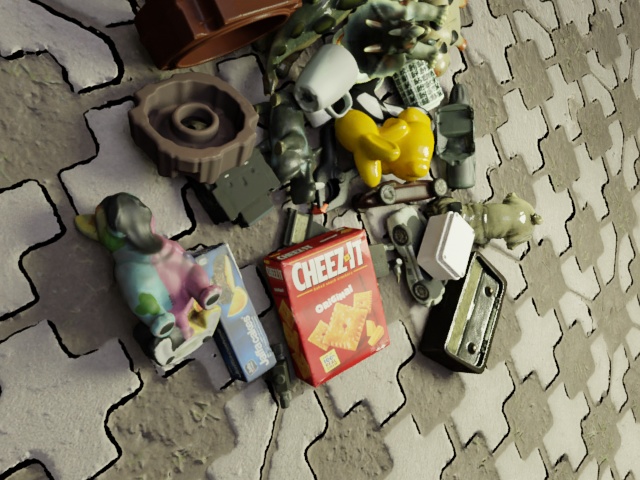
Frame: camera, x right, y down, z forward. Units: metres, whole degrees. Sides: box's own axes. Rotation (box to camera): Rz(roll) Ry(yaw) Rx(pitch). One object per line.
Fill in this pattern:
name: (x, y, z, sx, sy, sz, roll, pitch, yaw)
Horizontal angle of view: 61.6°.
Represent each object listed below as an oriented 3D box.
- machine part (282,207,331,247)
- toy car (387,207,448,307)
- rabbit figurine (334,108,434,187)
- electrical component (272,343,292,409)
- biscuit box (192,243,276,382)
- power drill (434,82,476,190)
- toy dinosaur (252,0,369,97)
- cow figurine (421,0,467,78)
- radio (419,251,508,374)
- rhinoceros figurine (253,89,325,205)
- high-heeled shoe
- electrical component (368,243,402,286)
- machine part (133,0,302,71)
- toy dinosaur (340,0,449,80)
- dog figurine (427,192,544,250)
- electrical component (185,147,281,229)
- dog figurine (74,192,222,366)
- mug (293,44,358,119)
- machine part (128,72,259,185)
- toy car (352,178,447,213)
machine part: (-0.002, -0.003, 0.923, 0.139, 0.039, 0.084, 18, 66, -31)
toy car: (0.190, 0.033, 1.044, 0.073, 0.056, 0.201, -30, 103, -41)
rabbit figurine: (0.102, -0.163, 0.939, 0.173, 0.122, 0.162, 23, 44, -14)
electrical component: (-0.060, 0.210, 0.837, 0.021, 0.063, 0.094, -9, 88, 0)
biscuit box: (-0.135, 0.108, 0.797, 0.059, 0.063, 0.202, -28, 100, -33)
power drill: (0.275, -0.219, 1.082, 0.207, 0.086, 0.231, -15, 103, -77)
toy dinosaur: (0.024, -0.421, 0.896, 0.105, 0.199, 0.471, 38, 65, -29)
cow figurine: (0.246, -0.435, 1.126, 0.127, 0.086, 0.195, 10, 81, -40)
radio: (0.297, 0.149, 1.093, 0.131, 0.073, 0.229, 37, 65, -26)
rhinoceros figurine: (-0.051, -0.152, 0.889, 0.112, 0.073, 0.190, -6, 84, -50)
high-heeled shoe: (0.130, -0.209, 1.029, 0.145, 0.086, 0.248, -48, 122, -7)
electrical component: (0.106, 0.045, 0.987, 0.102, 0.045, 0.078, -2, 87, -36)
machine part: (-0.142, -0.319, 0.761, 0.201, 0.202, 0.087, -34, 108, -34)
toy dinosaur: (0.120, -0.434, 1.000, 0.192, 0.131, 0.405, 1, 50, -15)
dog figurine: (0.333, -0.044, 1.089, 0.190, 0.172, 0.121, 7, 69, -42)
electrical component: (-0.131, -0.087, 0.828, 0.115, 0.058, 0.134, -42, 107, -30)
dog figurine: (-0.233, 0.040, 0.718, 0.108, 0.191, 0.219, -31, 68, -31)
mug: (0.007, -0.247, 0.881, 0.107, 0.081, 0.109, -53, 130, -34)
machine part: (-0.177, -0.161, 0.762, 0.179, 0.056, 0.179, 8, 55, -11)
toy car: (0.148, -0.088, 1.009, 0.202, 0.089, 0.053, -9, 90, -34)
